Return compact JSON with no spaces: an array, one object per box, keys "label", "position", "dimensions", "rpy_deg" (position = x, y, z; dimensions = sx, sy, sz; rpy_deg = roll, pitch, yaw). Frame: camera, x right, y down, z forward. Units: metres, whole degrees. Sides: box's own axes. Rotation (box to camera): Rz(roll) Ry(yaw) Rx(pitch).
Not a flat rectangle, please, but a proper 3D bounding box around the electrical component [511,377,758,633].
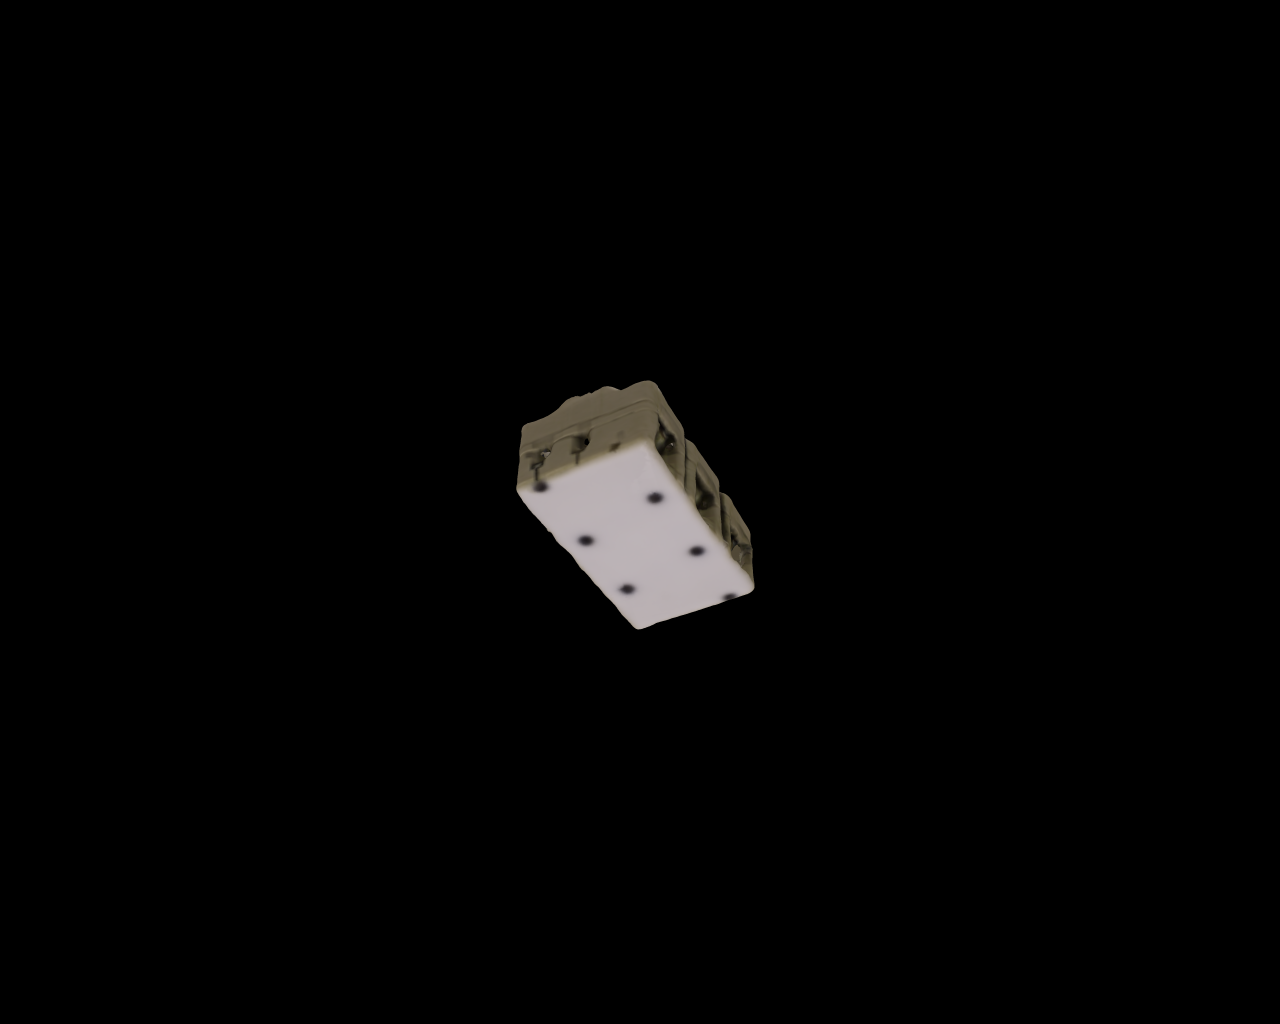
[{"label":"electrical component","position":[0.001,-0.003,0.650],"dimensions":[0.089,0.062,0.150],"rpy_deg":[-19,-46,19]}]
